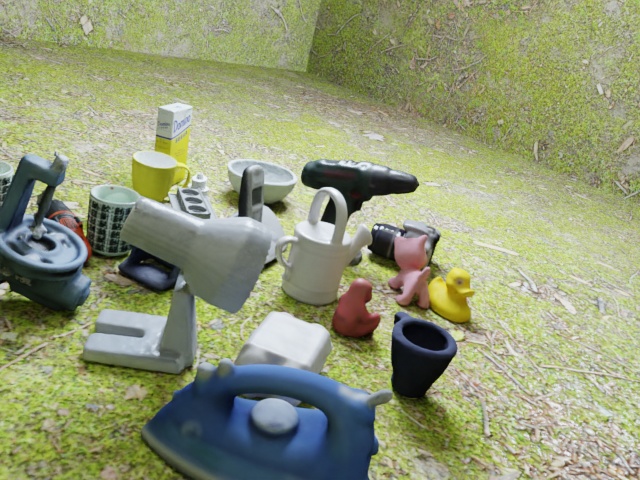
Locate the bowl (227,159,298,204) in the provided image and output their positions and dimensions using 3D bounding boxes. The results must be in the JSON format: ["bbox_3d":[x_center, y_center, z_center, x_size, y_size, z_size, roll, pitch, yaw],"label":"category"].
[{"bbox_3d":[-0.140,-0.129,1.344,0.167,0.075,0.167,12,23,-5],"label":"bowl"}]

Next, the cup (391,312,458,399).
[{"bbox_3d":[0.128,0.164,0.807,0.092,0.095,0.117,2,26,-28],"label":"cup"}]

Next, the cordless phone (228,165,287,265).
[{"bbox_3d":[-0.109,-0.051,1.042,0.094,0.185,0.148,21,24,15],"label":"cordless phone"}]

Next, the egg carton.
[{"bbox_3d":[-0.047,0.155,0.756,0.107,0.069,0.150,18,23,9],"label":"egg carton"}]

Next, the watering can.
[{"bbox_3d":[0.008,0.002,0.978,0.100,0.194,0.173,29,27,31],"label":"watering can"}]

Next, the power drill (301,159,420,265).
[{"bbox_3d":[0.063,-0.063,1.143,0.229,0.208,0.076,20,23,12],"label":"power drill"}]

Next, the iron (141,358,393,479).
[{"bbox_3d":[-0.054,0.184,0.593,0.258,0.141,0.118,15,23,0],"label":"iron"}]

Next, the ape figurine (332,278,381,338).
[{"bbox_3d":[0.059,0.104,0.908,0.076,0.092,0.077,-3,28,-35],"label":"ape figurine"}]

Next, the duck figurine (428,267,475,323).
[{"bbox_3d":[0.246,0.091,1.057,0.078,0.086,0.104,1,26,-28],"label":"duck figurine"}]

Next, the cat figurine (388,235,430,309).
[{"bbox_3d":[0.175,0.047,1.073,0.067,0.118,0.127,8,24,-16],"label":"cat figurine"}]

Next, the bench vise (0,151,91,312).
[{"bbox_3d":[-0.401,-0.015,0.740,0.208,0.220,0.121,6,24,-20],"label":"bench vise"}]

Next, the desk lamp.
[{"bbox_3d":[-0.176,0.056,0.719,0.203,0.213,0.118,10,23,-11],"label":"desk lamp"}]

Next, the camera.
[{"bbox_3d":[0.178,-0.001,1.207,0.136,0.101,0.143,20,23,12],"label":"camera"}]

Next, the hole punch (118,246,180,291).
[{"bbox_3d":[-0.257,0.015,0.922,0.108,0.091,0.101,23,24,20],"label":"hole punch"}]
